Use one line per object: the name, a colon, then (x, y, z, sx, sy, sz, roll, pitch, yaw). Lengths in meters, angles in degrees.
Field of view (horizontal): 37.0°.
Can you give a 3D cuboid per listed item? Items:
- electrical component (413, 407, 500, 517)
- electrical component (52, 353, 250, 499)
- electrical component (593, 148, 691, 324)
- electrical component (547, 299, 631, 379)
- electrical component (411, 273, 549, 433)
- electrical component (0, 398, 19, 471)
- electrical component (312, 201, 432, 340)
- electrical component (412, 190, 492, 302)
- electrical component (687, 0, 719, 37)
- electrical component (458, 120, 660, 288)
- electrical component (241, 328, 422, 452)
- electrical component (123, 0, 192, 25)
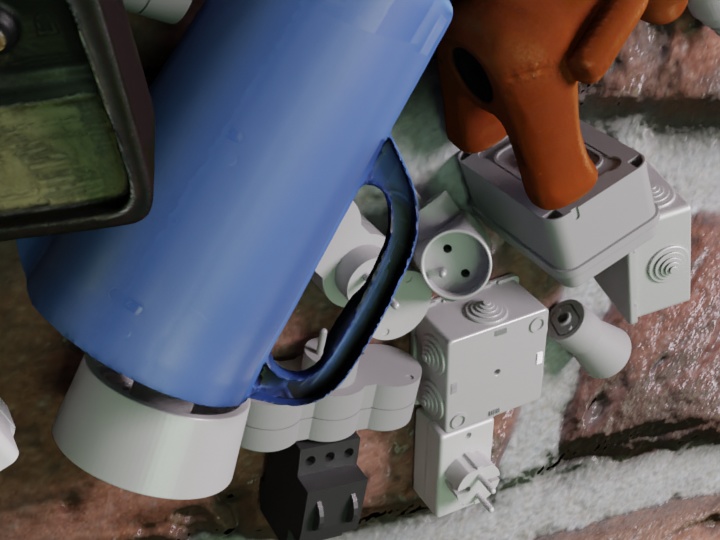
electrical component: (0.079, 0.150, 0.806, 0.047, 0.075, 0.083, -16, 126, -23)
electrical component: (-0.115, 0.077, 0.620, 0.108, 0.108, 0.060, 11, 107, -36)
electrical component: (0.189, -0.026, 0.746, 0.048, 0.099, 0.099, -18, 128, -6)
electrical component: (0.173, 0.050, 0.824, 0.065, 0.044, 0.044, 35, 97, -37)
electrical component: (0.086, 0.061, 0.771, 0.100, 0.048, 0.099, -17, 127, -22)
electrical component: (-0.261, 0.097, 0.551, 0.150, 0.089, 0.061, -32, 131, -10)
electrical component: (0.000, 0.000, 0.660, 0.052, 0.073, 0.138, -45, 132, 1)
electrical component: (0.051, -0.024, 0.683, 0.044, 0.077, 0.079, -36, 94, 11)
electrical component: (0.239, -0.181, 0.714, 0.040, 0.040, 0.078, -45, 132, 1)
electrical component: (0.125, -0.049, 0.681, 0.078, 0.113, 0.057, -32, 128, -11)
electrical component: (-0.021, 0.069, 0.707, 0.138, 0.052, 0.073, -5, 122, -29)
electrical component: (-0.107, -0.149, 0.511, 0.047, 0.055, 0.055, 6, 116, -30)
